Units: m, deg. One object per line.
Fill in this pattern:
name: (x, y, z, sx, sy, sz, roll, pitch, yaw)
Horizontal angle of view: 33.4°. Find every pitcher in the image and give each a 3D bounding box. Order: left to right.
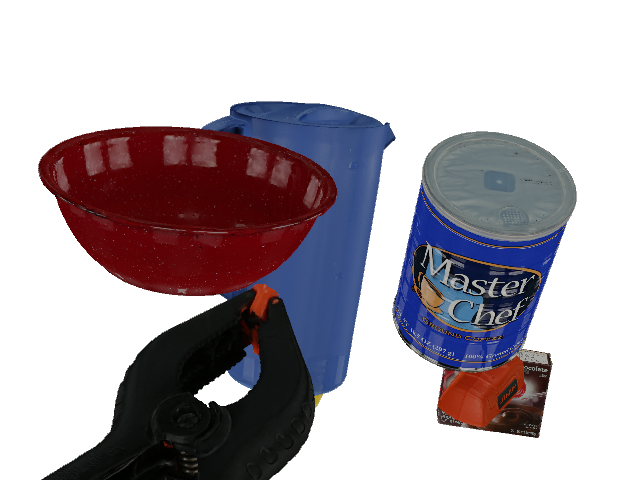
pitcher: (-0.029, 0.005, 0.907, 0.149, 0.243, 0.145, 9, 14, 12)

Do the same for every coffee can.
coffee can: (0.111, 0.009, 0.750, 0.102, 0.140, 0.103, 4, 45, -4)

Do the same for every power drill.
power drill: (0.158, 0.075, 0.978, 0.057, 0.188, 0.184, 24, 32, 27)

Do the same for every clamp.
clamp: (-0.043, 0.086, 0.403, 0.120, 0.039, 0.171, 24, 49, 17)

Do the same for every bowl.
bowl: (-0.074, -0.013, 0.590, 0.162, 0.055, 0.162, 6, 22, -3)

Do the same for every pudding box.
pudding box: (0.188, 0.159, 1.156, 0.113, 0.090, 0.039, 7, 22, 4)

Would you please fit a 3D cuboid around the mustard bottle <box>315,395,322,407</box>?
mustard bottle: (-0.033, 0.089, 1.104, 0.058, 0.096, 0.191, -3, 27, -7)
